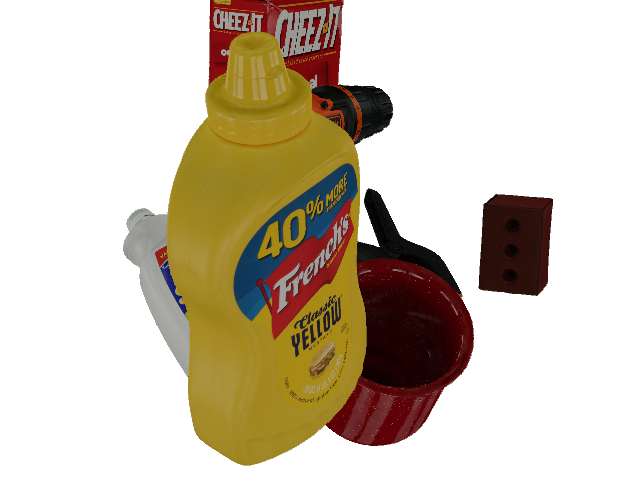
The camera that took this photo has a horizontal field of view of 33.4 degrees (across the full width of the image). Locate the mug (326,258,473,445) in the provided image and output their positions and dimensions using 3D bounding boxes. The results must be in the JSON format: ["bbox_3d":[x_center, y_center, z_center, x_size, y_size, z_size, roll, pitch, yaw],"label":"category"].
[{"bbox_3d":[0.027,0.065,0.646,0.117,0.093,0.082,34,-35,14],"label":"mug"}]

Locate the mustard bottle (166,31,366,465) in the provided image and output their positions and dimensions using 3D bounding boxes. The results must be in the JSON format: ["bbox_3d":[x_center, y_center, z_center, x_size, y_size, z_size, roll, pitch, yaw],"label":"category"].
[{"bbox_3d":[-0.021,0.001,0.453,0.058,0.192,0.096,27,47,32],"label":"mustard bottle"}]

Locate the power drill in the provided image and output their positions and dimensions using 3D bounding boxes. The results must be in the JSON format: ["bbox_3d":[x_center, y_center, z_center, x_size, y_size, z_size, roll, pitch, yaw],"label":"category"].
[{"bbox_3d":[-0.001,-0.028,0.844,0.057,0.188,0.184,9,17,34],"label":"power drill"}]

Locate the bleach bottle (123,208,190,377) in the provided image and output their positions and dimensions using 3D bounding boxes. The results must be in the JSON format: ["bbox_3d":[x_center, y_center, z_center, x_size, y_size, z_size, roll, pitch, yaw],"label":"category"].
[{"bbox_3d":[-0.125,0.048,1.003,0.102,0.068,0.251,-20,43,-26],"label":"bleach bottle"}]

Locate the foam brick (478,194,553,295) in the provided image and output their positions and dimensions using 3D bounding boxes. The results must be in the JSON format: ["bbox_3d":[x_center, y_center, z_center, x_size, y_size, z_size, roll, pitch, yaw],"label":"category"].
[{"bbox_3d":[0.168,0.003,0.918,0.053,0.078,0.051,6,15,20],"label":"foam brick"}]

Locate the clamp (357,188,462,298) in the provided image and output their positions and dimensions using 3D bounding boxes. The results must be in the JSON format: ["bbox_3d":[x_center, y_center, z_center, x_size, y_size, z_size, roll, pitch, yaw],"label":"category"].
[{"bbox_3d":[0.071,0.021,1.246,0.164,0.036,0.210,-21,51,-38],"label":"clamp"}]

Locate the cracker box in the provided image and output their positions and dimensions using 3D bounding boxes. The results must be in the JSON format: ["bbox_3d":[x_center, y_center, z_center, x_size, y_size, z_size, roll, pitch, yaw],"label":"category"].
[{"bbox_3d":[-0.042,-0.137,1.053,0.072,0.214,0.164,12,20,23],"label":"cracker box"}]
